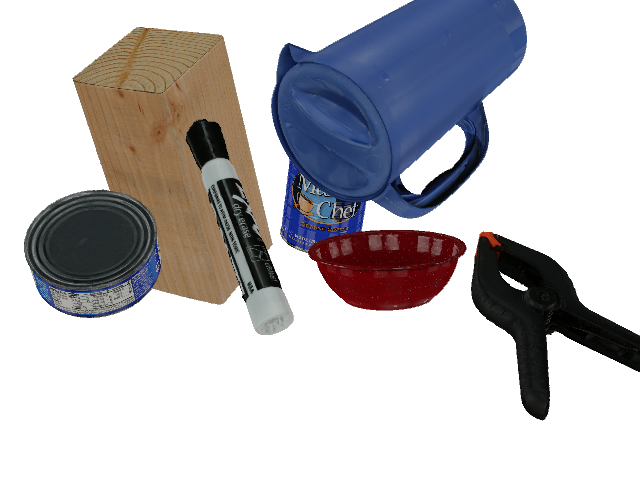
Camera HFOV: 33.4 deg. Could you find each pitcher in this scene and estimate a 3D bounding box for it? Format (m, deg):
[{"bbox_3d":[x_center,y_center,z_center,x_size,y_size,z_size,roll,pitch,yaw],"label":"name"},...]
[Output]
[{"bbox_3d":[0.087,-0.138,0.963,0.145,0.149,0.242,21,45,36],"label":"pitcher"}]

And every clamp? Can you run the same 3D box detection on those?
[{"bbox_3d":[0.175,0.055,0.794,0.120,0.039,0.171,-3,45,-20],"label":"clamp"}]

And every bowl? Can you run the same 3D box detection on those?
[{"bbox_3d":[0.069,0.033,1.090,0.162,0.055,0.162,-3,13,0],"label":"bowl"}]

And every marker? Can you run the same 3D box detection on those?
[{"bbox_3d":[-0.041,-0.010,0.514,0.020,0.121,0.020,-17,-29,-10],"label":"marker"}]

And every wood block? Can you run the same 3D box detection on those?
[{"bbox_3d":[-0.116,-0.059,0.880,0.090,0.206,0.090,12,43,28],"label":"wood block"}]

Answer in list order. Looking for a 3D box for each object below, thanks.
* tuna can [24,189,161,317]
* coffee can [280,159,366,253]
[{"bbox_3d":[-0.148,0.009,0.701,0.086,0.086,0.034,0,-42,1],"label":"tuna can"},{"bbox_3d":[0.009,-0.066,1.310,0.102,0.140,0.103,6,27,-3],"label":"coffee can"}]
